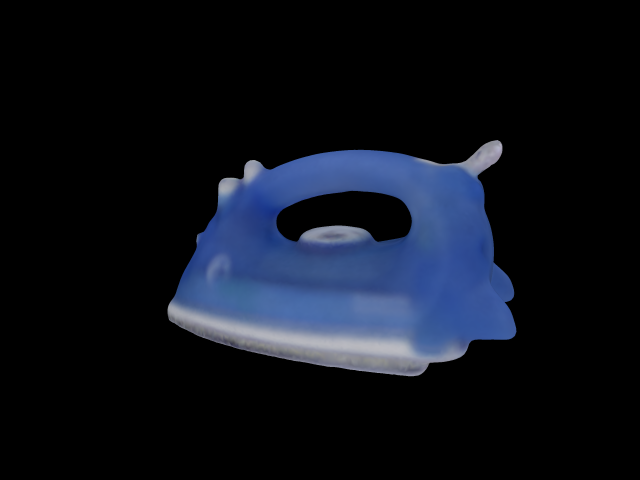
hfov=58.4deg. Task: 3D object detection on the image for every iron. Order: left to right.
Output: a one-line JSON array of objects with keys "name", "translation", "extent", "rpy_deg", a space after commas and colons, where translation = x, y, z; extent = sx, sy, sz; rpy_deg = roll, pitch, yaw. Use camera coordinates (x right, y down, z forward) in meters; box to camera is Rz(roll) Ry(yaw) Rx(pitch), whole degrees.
[{"name": "iron", "translation": [0.004, 0.001, 0.400], "extent": [0.257, 0.141, 0.119], "rpy_deg": [3, 11, 16]}]
